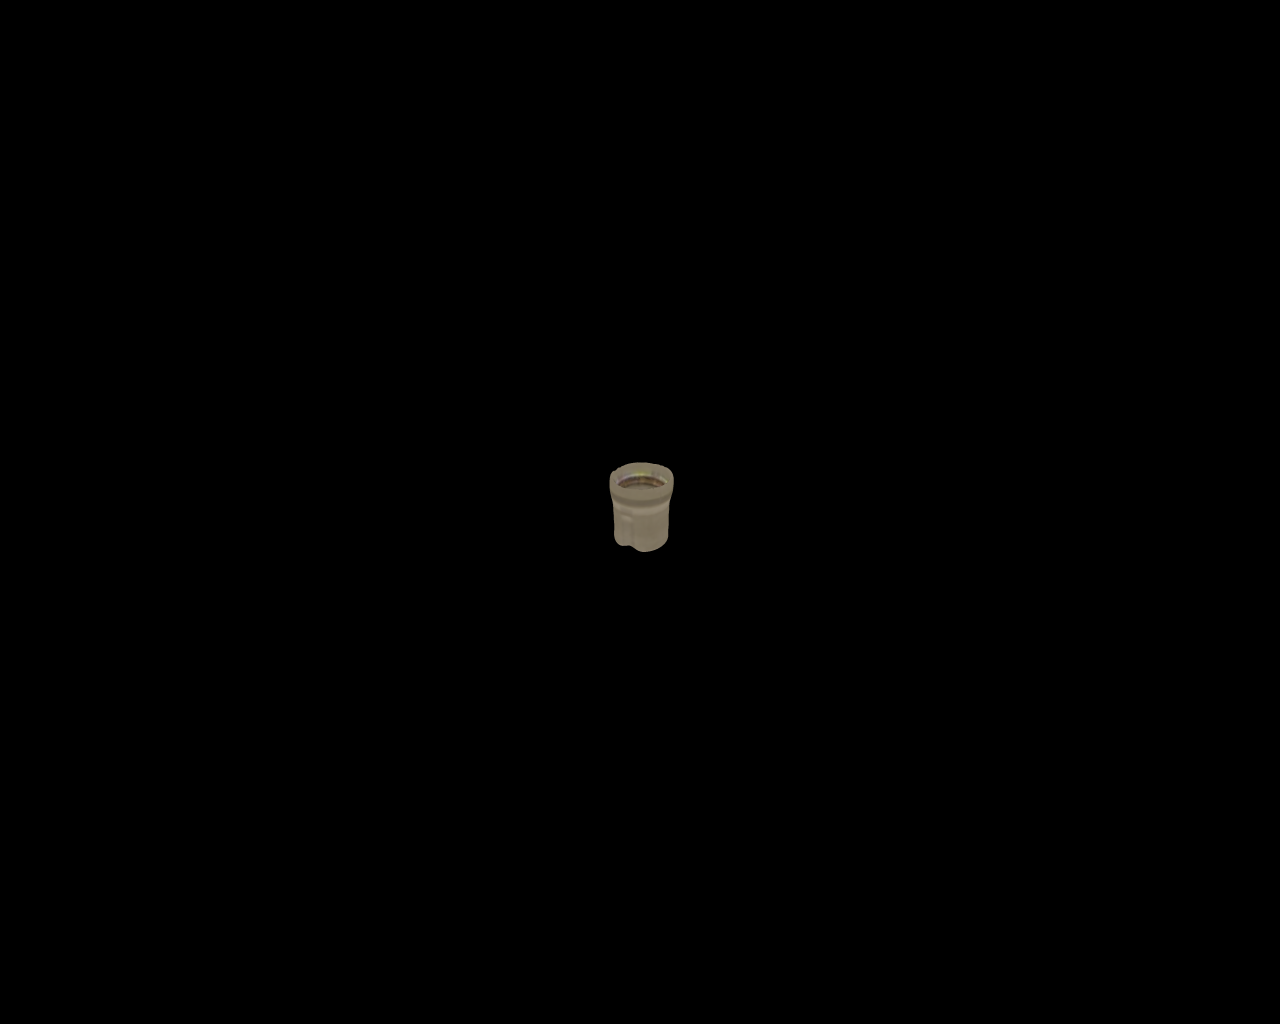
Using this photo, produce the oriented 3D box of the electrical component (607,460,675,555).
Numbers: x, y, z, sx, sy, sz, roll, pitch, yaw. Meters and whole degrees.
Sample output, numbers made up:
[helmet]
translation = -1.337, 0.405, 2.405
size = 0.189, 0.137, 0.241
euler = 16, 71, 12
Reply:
[electrical component]
translation = 0.001, -0.003, 0.650
size = 0.040, 0.046, 0.040
euler = 0, 28, 0
